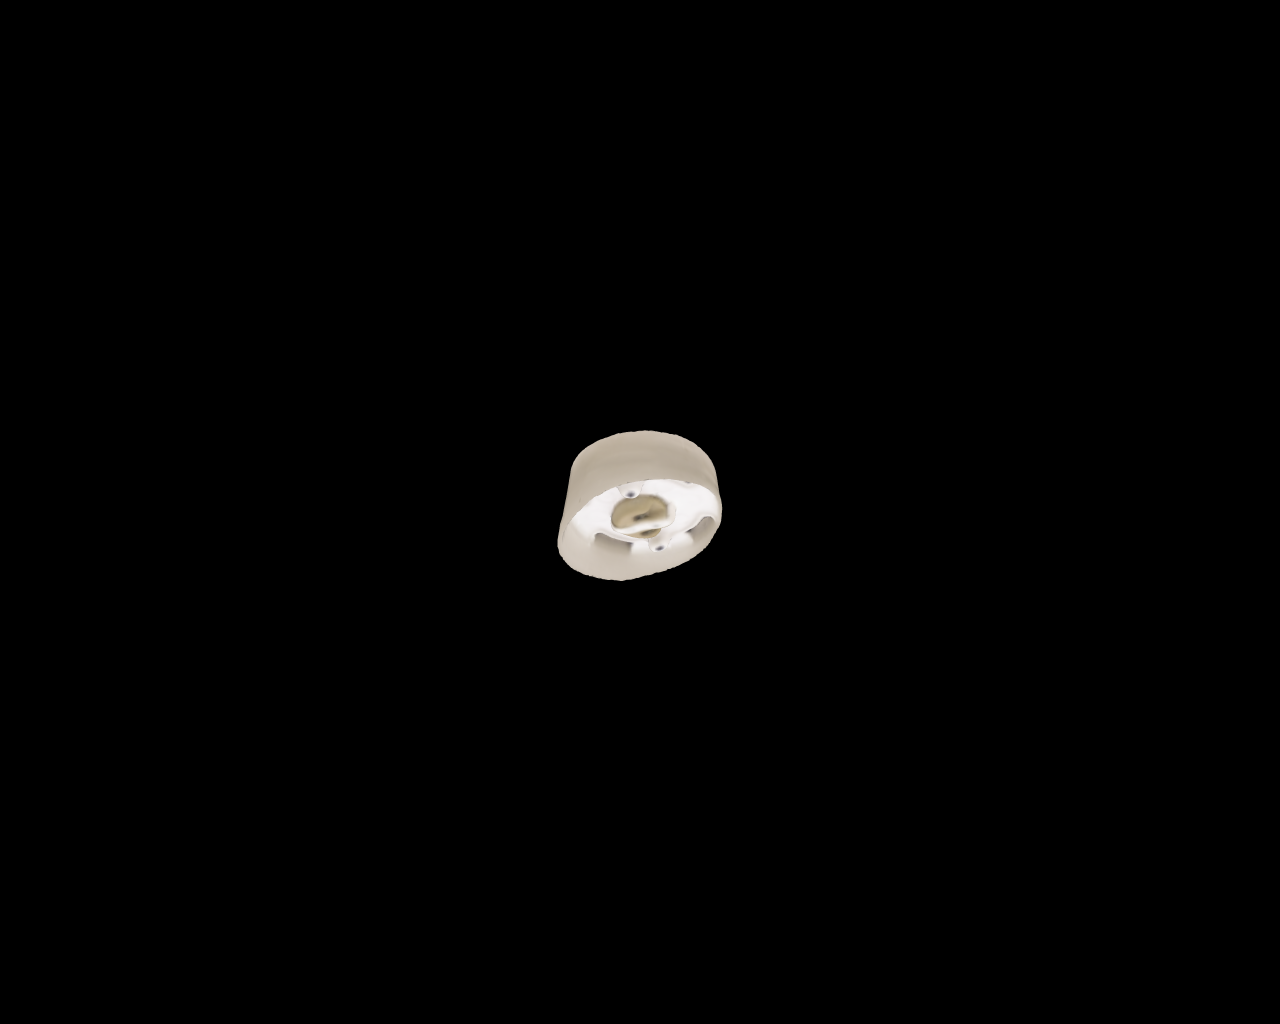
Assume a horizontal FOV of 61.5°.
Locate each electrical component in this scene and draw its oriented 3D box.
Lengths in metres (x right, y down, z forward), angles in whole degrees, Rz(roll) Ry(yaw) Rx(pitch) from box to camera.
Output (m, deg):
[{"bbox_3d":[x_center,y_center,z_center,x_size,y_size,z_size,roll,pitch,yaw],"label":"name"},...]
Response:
[{"bbox_3d":[0.001,-0.003,0.650,0.099,0.064,0.099,0,-35,0],"label":"electrical component"}]
